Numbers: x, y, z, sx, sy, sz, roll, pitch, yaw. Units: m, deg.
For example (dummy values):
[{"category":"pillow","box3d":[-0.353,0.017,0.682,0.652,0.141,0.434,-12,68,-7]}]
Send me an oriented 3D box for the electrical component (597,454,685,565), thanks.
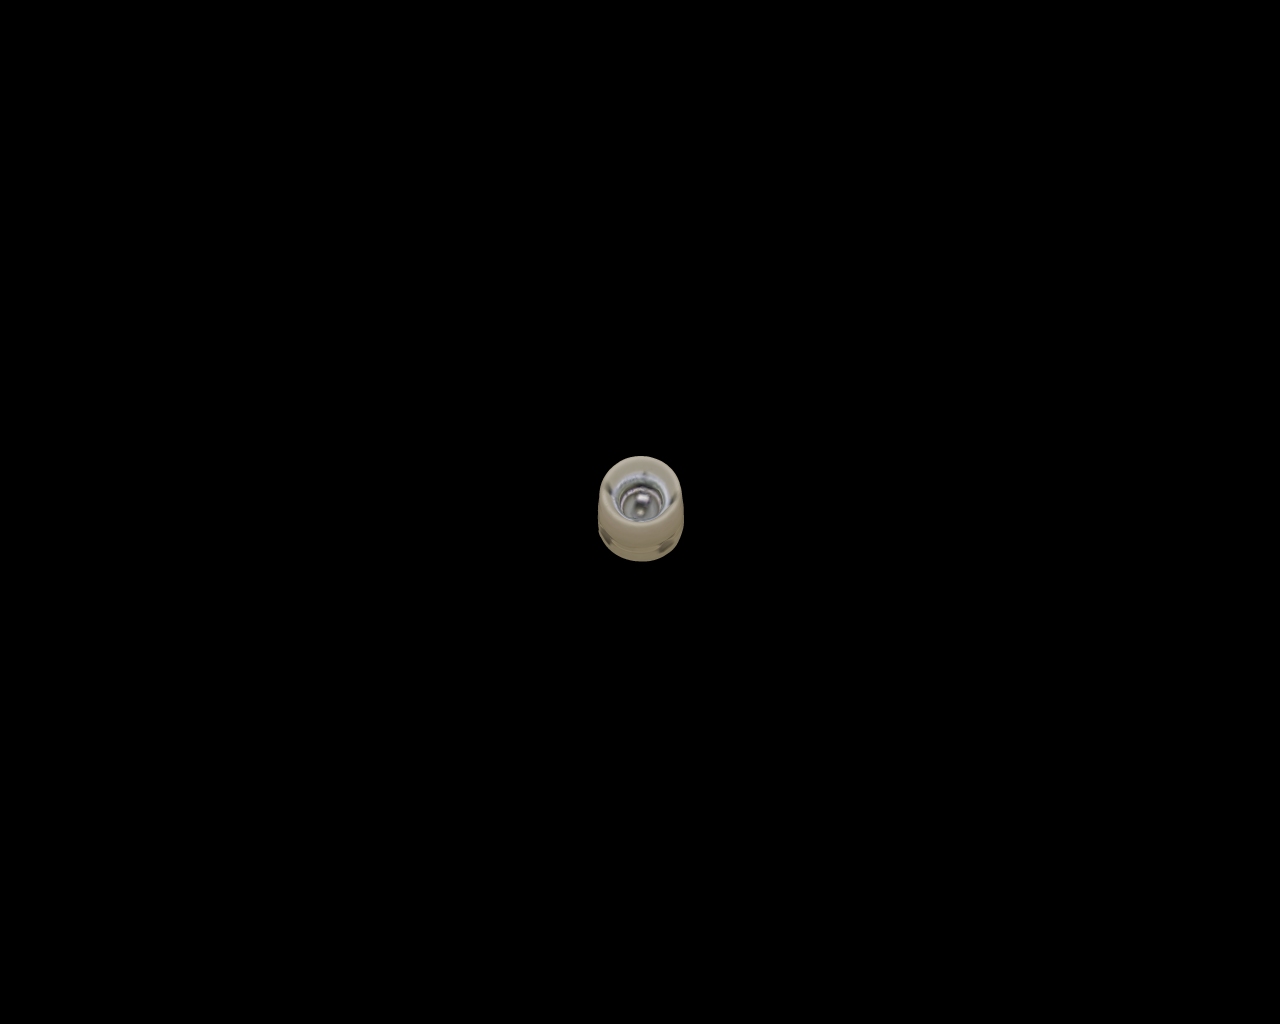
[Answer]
[{"category":"electrical component","box3d":[0.001,-0.003,0.650,0.055,0.055,0.047,0,-26,0]}]
